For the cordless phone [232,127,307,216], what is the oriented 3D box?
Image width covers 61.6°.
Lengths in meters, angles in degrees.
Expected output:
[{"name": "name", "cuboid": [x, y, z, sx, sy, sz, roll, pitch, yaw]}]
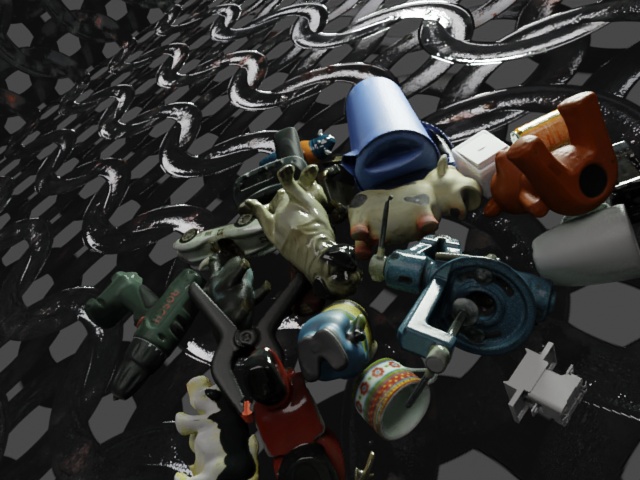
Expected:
[{"name": "cordless phone", "cuboid": [-0.090, -0.122, 0.971, 0.147, 0.088, 0.184, -21, 55, 13]}]

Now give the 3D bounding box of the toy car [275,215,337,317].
[{"name": "toy car", "cuboid": [-0.021, 0.031, 0.830, 0.089, 0.053, 0.202, -20, 42, 19]}]

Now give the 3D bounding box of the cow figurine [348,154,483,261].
[{"name": "cow figurine", "cuboid": [0.137, -0.050, 0.777, 0.195, 0.085, 0.127, -10, 53, 9]}]

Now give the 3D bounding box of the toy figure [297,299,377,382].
[{"name": "toy figure", "cuboid": [0.022, 0.115, 0.627, 0.082, 0.180, 0.089, 1, 84, 16]}]

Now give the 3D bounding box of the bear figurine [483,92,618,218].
[{"name": "bear figurine", "cuboid": [0.266, -0.091, 0.667, 0.120, 0.132, 0.196, -39, 15, -4]}]

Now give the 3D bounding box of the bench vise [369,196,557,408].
[{"name": "bench vise", "cuboid": [0.138, 0.066, 0.597, 0.224, 0.128, 0.240, 22, 30, 19]}]

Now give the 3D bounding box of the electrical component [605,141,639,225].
[{"name": "electrical component", "cuboid": [0.366, -0.080, 0.670, 0.048, 0.074, 0.119, -20, 38, 16]}]

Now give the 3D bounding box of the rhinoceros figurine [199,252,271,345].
[{"name": "rhinoceros figurine", "cuboid": [-0.138, 0.088, 0.839, 0.112, 0.073, 0.190, -36, 40, 12]}]

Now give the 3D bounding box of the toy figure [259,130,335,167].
[{"name": "toy figure", "cuboid": [-0.041, -0.160, 1.033, 0.154, 0.064, 0.058, -21, 3, 8]}]

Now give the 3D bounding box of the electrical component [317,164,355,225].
[{"name": "electrical component", "cuboid": [0.030, -0.068, 0.855, 0.045, 0.078, 0.102, -42, 48, 40]}]

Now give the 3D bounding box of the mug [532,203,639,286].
[{"name": "mug", "cuboid": [0.303, 0.003, 0.621, 0.107, 0.080, 0.109, -19, 44, 28]}]

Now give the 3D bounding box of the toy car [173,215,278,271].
[{"name": "toy car", "cuboid": [-0.161, 0.007, 0.928, 0.202, 0.073, 0.056, -15, 42, 21]}]

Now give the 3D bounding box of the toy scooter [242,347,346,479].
[{"name": "toy scooter", "cuboid": [-0.026, 0.200, 0.596, 0.075, 0.184, 0.135, -25, -4, 2]}]

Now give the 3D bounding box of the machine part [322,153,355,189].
[{"name": "machine part", "cuboid": [0.035, -0.108, 0.948, 0.084, 0.039, 0.139, 2, 48, 24]}]

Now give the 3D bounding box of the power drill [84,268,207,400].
[{"name": "power drill", "cuboid": [-0.305, 0.134, 0.890, 0.208, 0.085, 0.232, 9, 53, 44]}]

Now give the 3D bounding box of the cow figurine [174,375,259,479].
[{"name": "cow figurine", "cuboid": [-0.126, 0.235, 0.675, 0.098, 0.068, 0.167, -20, 44, 6]}]

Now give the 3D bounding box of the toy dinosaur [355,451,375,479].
[{"name": "toy dinosaur", "cuboid": [-0.126, 0.339, 0.496, 0.471, 0.105, 0.199, -34, 32, 26]}]

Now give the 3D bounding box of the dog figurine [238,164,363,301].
[{"name": "dog figurine", "cuboid": [-0.005, 0.000, 0.775, 0.121, 0.190, 0.172, -41, -9, 25]}]
